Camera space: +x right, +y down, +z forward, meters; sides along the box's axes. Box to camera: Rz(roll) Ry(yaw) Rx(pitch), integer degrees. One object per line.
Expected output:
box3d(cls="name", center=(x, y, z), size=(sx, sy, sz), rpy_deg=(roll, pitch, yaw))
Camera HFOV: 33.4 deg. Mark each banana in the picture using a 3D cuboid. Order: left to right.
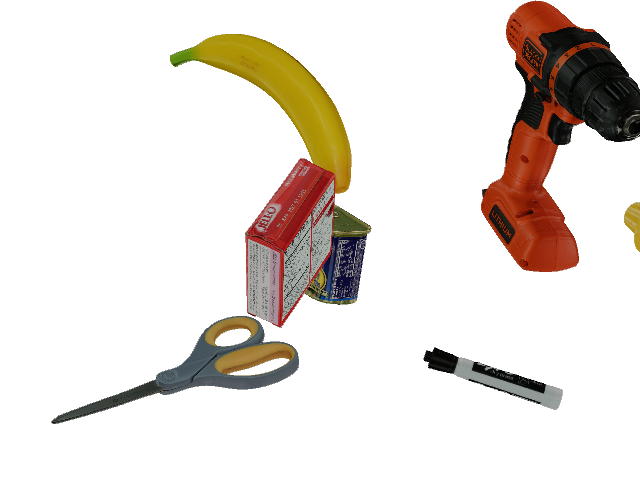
box3d(cls="banana", center=(-0.034, -0.119, 0.892), size=(0.198, 0.069, 0.037), rpy_deg=(39, 1, 19))

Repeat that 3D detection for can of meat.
box3d(cls="can of meat", center=(0.005, 0.013, 1.143), size=(0.057, 0.084, 0.102), rpy_deg=(-3, 21, -30))

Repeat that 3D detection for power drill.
box3d(cls="power drill", center=(0.185, -0.071, 0.828), size=(0.057, 0.188, 0.184), rpy_deg=(-2, 34, -14))

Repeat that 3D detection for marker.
box3d(cls="marker", center=(0.148, 0.118, 0.920), size=(0.121, 0.020, 0.020), rpy_deg=(18, 2, 6))

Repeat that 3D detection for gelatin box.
box3d(cls="gelatin box", center=(-0.020, 0.002, 0.698), size=(0.030, 0.073, 0.089), rpy_deg=(23, -35, 16))

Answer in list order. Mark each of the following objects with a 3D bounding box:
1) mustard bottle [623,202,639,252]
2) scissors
box3d(cls="mustard bottle", center=(0.260, 0.021, 0.647), size=(0.096, 0.058, 0.192), rpy_deg=(-22, 34, -23))
box3d(cls="scissors", center=(-0.119, 0.102, 0.870), size=(0.201, 0.016, 0.096), rpy_deg=(-8, 32, -13))
